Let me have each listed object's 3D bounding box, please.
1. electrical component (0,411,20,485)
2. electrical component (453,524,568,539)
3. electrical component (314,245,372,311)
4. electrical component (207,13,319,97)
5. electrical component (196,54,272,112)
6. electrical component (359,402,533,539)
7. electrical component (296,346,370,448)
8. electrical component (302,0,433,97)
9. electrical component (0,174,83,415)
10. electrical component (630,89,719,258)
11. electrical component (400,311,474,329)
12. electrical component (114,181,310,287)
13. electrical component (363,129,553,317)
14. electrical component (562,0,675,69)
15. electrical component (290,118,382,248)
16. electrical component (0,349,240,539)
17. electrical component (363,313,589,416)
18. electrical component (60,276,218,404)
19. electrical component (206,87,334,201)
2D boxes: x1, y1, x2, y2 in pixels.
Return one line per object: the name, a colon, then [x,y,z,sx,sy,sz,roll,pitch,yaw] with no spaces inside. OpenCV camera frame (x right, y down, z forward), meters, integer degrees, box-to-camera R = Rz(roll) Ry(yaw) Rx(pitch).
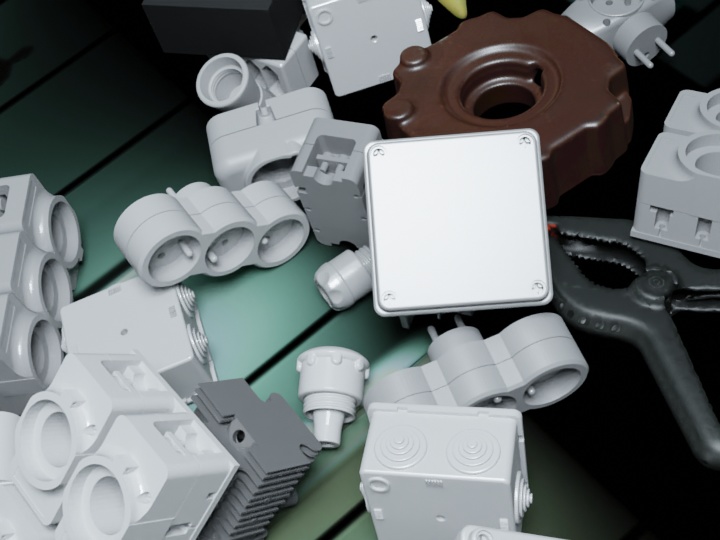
electrical component: [-0.244,0.140,0.713,0.043,0.043,0.081,-15,56,4]
electrical component: [0.096,0.199,0.562,0.109,0.056,0.108,12,57,-14]
electrical component: [0.000,0.000,0.750,0.061,0.035,0.035,-34,57,-11]
electrical component: [-0.071,-0.187,0.880,0.083,0.047,0.075,23,64,25]
electrical component: [-0.093,-0.135,0.840,0.044,0.065,0.044,-6,73,20]
electrical component: [0.050,0.124,0.621,0.100,0.099,0.048,1,46,14]
electrical component: [-0.019,0.083,0.696,0.048,0.048,0.062,-1,65,13]
electrical component: [0.007,-0.190,0.833,0.100,0.099,0.048,-17,43,2]
electrical component: [-0.245,0.018,0.764,0.062,0.089,0.150,-7,57,9]
electrical component: [0.281,-0.053,0.683,0.186,0.060,0.105,16,46,22]
electrical component: [0.055,0.000,0.733,0.064,0.042,0.081,15,63,18]
electrical component: [-0.110,-0.037,0.758,0.138,0.052,0.073,-11,46,-39]
electrical component: [0.060,-0.027,0.674,0.109,0.056,0.108,-4,85,2]
electrical component: [0.204,-0.181,0.811,0.077,0.044,0.079,-30,56,-6]
electrical component: [-0.008,-0.062,0.758,0.050,0.089,0.055,11,61,20]
electrical component: [-0.163,0.151,0.618,0.105,0.060,0.186,41,110,31]
electrical component: [0.067,0.061,0.683,0.138,0.052,0.073,-23,55,-1]
electrical component: [-0.154,0.054,0.744,0.100,0.048,0.099,-22,55,0]
electrical component: [-0.063,-0.089,0.810,0.095,0.053,0.059,-17,56,3]
